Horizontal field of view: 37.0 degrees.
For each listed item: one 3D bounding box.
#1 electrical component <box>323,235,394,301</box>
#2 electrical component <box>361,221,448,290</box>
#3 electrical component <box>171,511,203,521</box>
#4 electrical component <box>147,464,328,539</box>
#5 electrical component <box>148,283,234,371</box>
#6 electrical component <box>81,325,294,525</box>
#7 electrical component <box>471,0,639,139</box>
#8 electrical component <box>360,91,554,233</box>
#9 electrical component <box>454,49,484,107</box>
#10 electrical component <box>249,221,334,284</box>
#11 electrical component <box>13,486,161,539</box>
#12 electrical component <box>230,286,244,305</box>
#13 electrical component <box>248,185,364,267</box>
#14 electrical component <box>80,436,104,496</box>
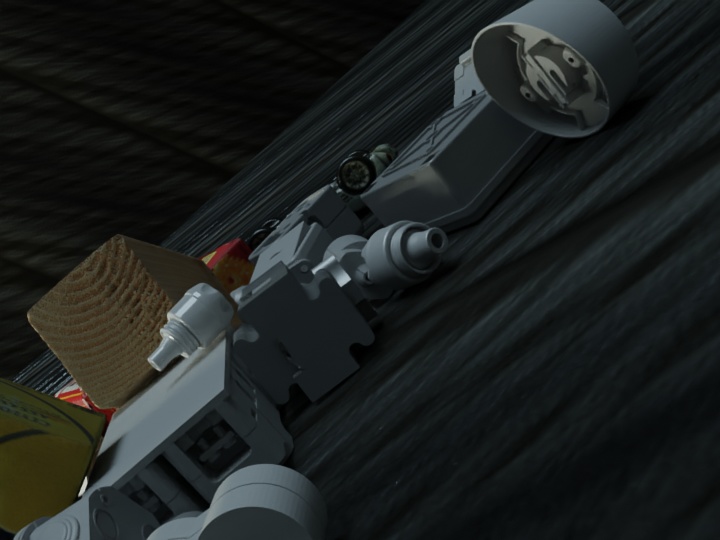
[{"bbox_3d":[0.000,0.000,0.766,0.043,0.043,0.081,-41,12,-2],"label":"electrical component"},{"bbox_3d":[0.033,-0.012,0.705,0.043,0.043,0.062,-48,14,-32],"label":"electrical component"},{"bbox_3d":[-0.085,0.139,0.546,0.035,0.035,0.061,-42,10,-5],"label":"electrical component"},{"bbox_3d":[-0.075,0.144,0.449,0.138,0.052,0.073,-38,12,14],"label":"electrical component"},{"bbox_3d":[-0.112,0.039,0.694,0.061,0.035,0.035,-48,13,-21],"label":"electrical component"},{"bbox_3d":[-0.104,0.104,0.670,0.105,0.060,0.186,-41,11,1],"label":"electrical component"},{"bbox_3d":[0.130,-0.133,0.707,0.064,0.099,0.099,-40,10,-24],"label":"electrical component"},{"bbox_3d":[0.071,-0.078,0.796,0.108,0.056,0.109,-47,13,-27],"label":"electrical component"},{"bbox_3d":[0.133,-0.159,0.846,0.121,0.063,0.078,-27,53,50],"label":"electrical component"},{"bbox_3d":[-0.051,0.011,0.845,0.062,0.061,0.096,-36,12,22],"label":"electrical component"},{"bbox_3d":[-0.131,0.152,0.536,0.051,0.080,0.080,-33,13,12],"label":"electrical component"},{"bbox_3d":[-0.089,0.028,0.960,0.046,0.040,0.040,-27,17,32],"label":"electrical component"},{"bbox_3d":[-0.043,-0.021,0.943,0.054,0.059,0.095,-26,19,52],"label":"electrical component"},{"bbox_3d":[-0.272,0.177,0.962,0.138,0.052,0.073,-35,13,31],"label":"electrical component"}]
